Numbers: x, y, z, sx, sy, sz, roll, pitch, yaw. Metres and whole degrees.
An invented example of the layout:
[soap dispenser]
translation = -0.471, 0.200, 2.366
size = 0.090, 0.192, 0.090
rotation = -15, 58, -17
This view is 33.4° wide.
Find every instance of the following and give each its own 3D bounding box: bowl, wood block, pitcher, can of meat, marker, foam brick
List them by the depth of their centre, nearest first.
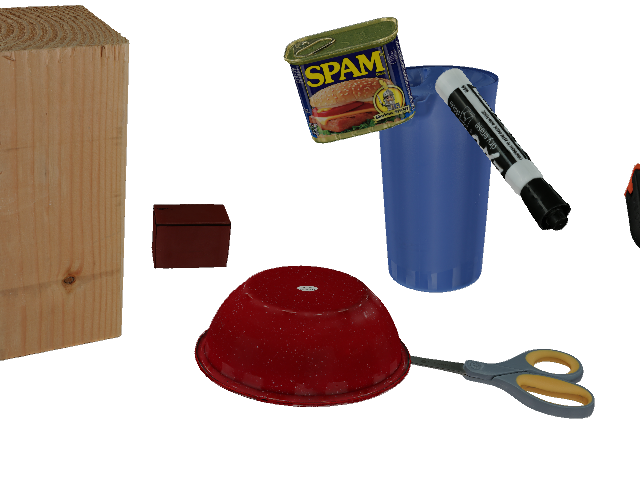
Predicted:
[marker]
translation = 0.099, -0.050, 0.586
size = 0.020, 0.121, 0.020
rotation = -19, -37, -15
[wood block]
translation = -0.183, -0.038, 0.690
size = 0.090, 0.206, 0.090
rotation = -10, 31, -30
[bowl]
translation = -0.011, 0.060, 0.786
size = 0.162, 0.055, 0.162
rotation = 3, 20, -1
[can of meat]
translation = 0.028, -0.140, 0.943
size = 0.102, 0.084, 0.057
rotation = -12, 28, 10
[foam brick]
translation = -0.136, -0.005, 1.118
size = 0.078, 0.051, 0.053
rotation = -1, 25, -12
[pitcher]
translation = 0.136, -0.074, 1.205
size = 0.149, 0.243, 0.145
rotation = -6, 22, -9

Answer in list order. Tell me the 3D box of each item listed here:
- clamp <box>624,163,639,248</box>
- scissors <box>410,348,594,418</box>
[clamp]
translation = 0.269, 0.009, 0.698
size = 0.120, 0.039, 0.171
rotation = -4, 46, -23
[scissors]
translation = 0.153, 0.111, 0.972
size = 0.202, 0.016, 0.096
rotation = 18, 31, 19
